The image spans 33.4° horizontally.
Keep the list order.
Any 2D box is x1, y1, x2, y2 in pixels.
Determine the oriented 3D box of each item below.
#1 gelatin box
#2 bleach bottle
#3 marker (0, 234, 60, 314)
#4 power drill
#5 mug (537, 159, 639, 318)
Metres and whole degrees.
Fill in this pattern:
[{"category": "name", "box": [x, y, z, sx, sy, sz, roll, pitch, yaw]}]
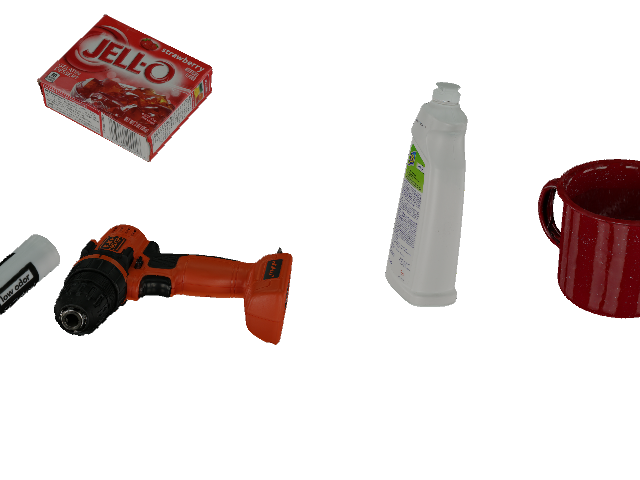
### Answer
[{"category": "gelatin box", "box": [-0.127, -0.102, 0.701, 0.089, 0.073, 0.030, 28, -32, 14]}, {"category": "bleach bottle", "box": [0.132, -0.056, 1.240, 0.068, 0.251, 0.103, -1, 22, -21]}, {"category": "marker", "box": [-0.162, 0.039, 0.471, 0.020, 0.020, 0.121, 0, 35, 39]}, {"category": "power drill", "box": [-0.122, 0.042, 0.921, 0.187, 0.057, 0.184, 10, 22, 1]}, {"category": "mug", "box": [0.200, -0.004, 0.747, 0.093, 0.081, 0.117, -27, 38, -34]}]
